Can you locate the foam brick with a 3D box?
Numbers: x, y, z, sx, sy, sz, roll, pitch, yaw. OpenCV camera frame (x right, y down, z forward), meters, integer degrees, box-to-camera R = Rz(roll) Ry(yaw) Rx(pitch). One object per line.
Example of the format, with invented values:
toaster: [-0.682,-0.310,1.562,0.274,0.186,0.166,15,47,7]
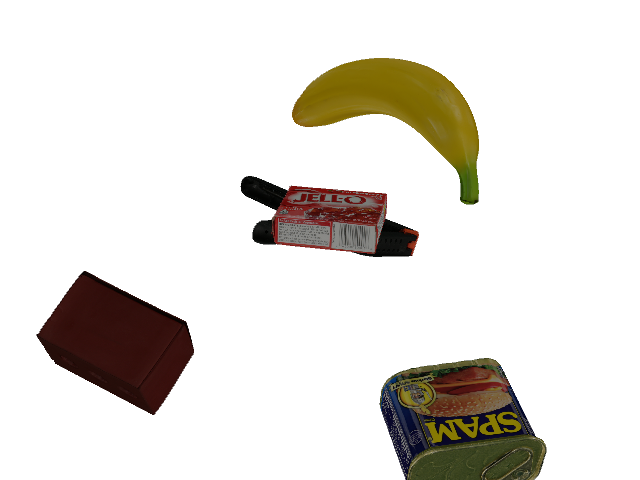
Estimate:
foam brick: [-0.127,0.065,0.672,0.078,0.051,0.053,24,-25,14]

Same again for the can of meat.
can of meat: [0.100,0.136,0.779,0.102,0.057,0.084,-6,40,-12]

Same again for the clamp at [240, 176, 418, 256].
clamp: [0.010,-0.014,1.195,0.210,0.036,0.164,15,21,-7]

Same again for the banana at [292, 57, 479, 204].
banana: [0.042,-0.086,0.699,0.037,0.070,0.198,18,9,-38]

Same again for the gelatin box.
gelatin box: [0.009,-0.020,0.914,0.089,0.030,0.073,6,24,9]
